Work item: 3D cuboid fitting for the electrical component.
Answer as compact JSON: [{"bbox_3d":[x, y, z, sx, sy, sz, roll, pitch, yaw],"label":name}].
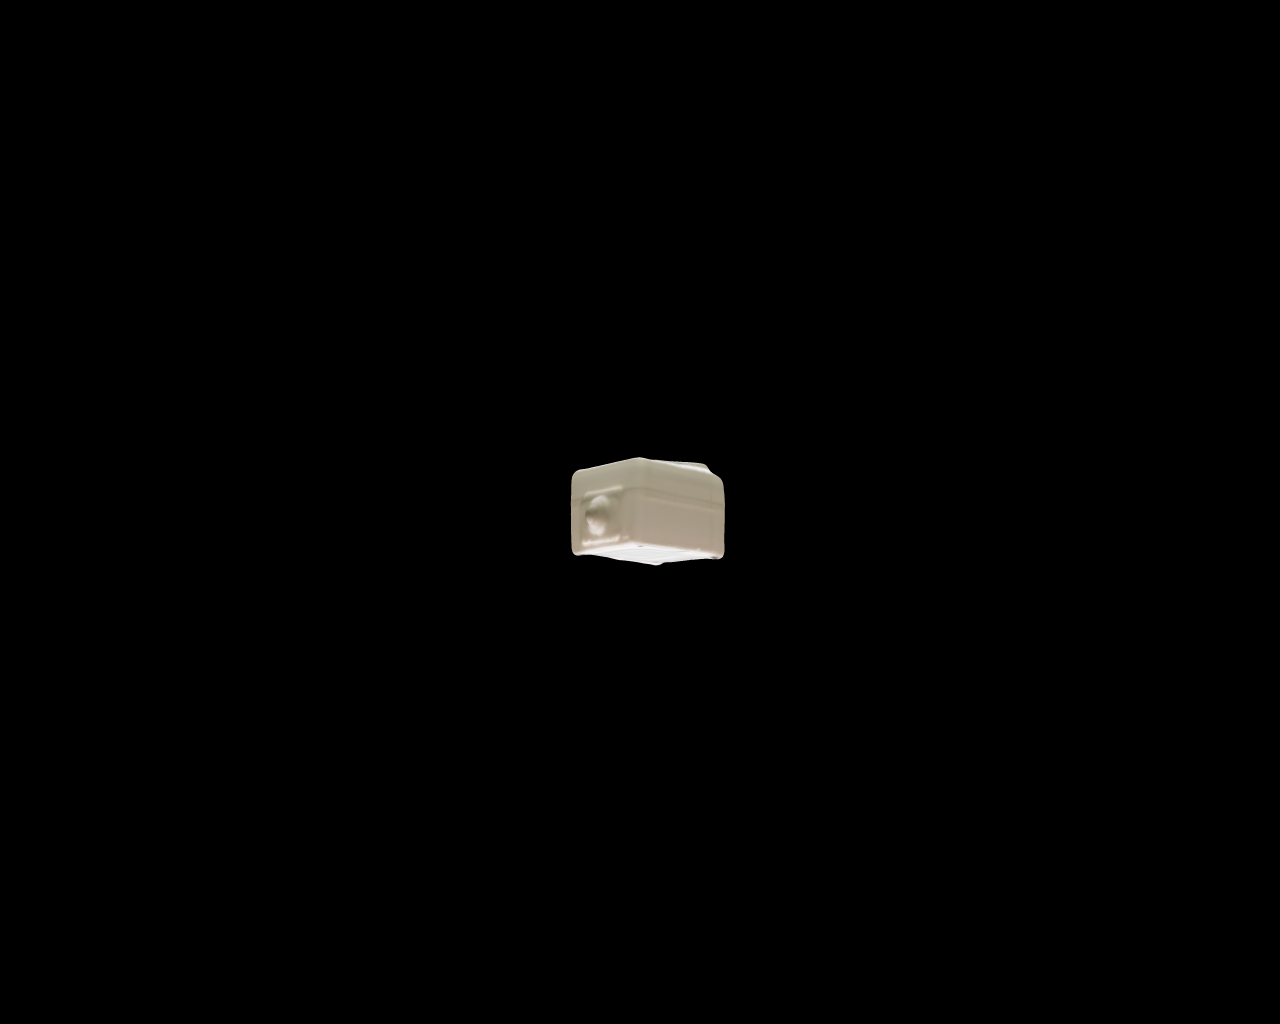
[{"bbox_3d":[0.001,-0.003,0.650,0.061,0.061,0.096,-10,-14,42],"label":"electrical component"}]
